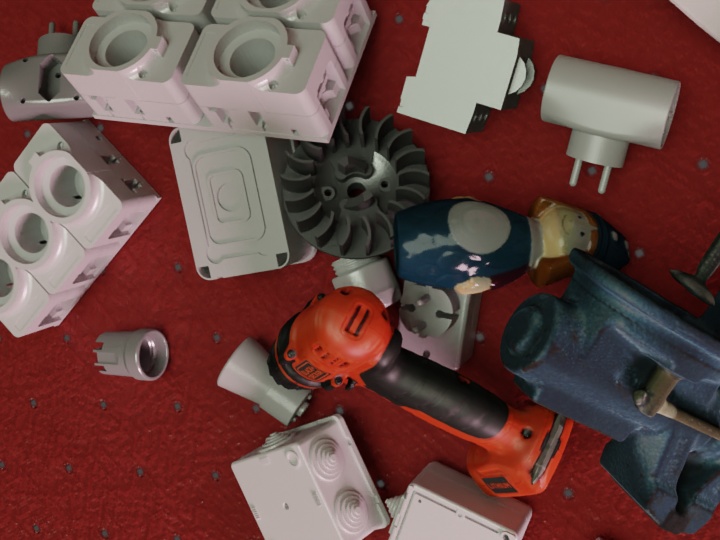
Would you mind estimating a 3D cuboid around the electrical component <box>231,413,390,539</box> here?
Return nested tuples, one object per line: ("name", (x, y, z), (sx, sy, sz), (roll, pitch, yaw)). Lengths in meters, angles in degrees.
("electrical component", (-0.038, 0.161, 0.781), (0.100, 0.048, 0.099), (-25, 90, 44))

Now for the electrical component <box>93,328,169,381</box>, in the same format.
("electrical component", (-0.180, 0.065, 0.840), (0.046, 0.040, 0.040), (0, 99, 28))

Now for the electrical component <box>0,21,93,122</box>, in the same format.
("electrical component", (-0.226, -0.152, 0.814), (0.077, 0.043, 0.079), (-3, 74, 5))

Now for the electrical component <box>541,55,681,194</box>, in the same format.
("electrical component", (0.154, -0.089, 0.680), (0.077, 0.044, 0.079), (17, 105, 18))

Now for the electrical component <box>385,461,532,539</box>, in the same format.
("electrical component", (0.064, 0.179, 0.753), (0.096, 0.061, 0.061), (23, 107, 16))

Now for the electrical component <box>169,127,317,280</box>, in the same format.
("electrical component", (-0.081, -0.055, 0.770), (0.078, 0.057, 0.113), (-9, 96, 22))

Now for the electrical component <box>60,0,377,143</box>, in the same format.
("electrical component", (-0.097, -0.154, 0.724), (0.186, 0.060, 0.105), (9, 66, 23))

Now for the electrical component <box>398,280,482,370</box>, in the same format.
("electrical component", (0.050, 0.024, 0.723), (0.047, 0.076, 0.083), (12, 103, 19))

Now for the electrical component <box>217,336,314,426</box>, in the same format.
("electrical component", (-0.067, 0.085, 0.799), (0.065, 0.044, 0.044), (34, 110, 7))

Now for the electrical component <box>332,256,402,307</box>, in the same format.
("electrical component", (0.000, 0.000, 0.756), (0.043, 0.043, 0.062), (-23, 90, 23))

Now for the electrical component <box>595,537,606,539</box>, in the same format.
("electrical component", (0.172, 0.214, 0.726), (0.055, 0.045, 0.045), (38, 110, 12))

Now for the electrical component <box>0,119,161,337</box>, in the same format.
("electrical component", (-0.241, -0.031, 0.834), (0.089, 0.062, 0.150), (46, 112, 8))
